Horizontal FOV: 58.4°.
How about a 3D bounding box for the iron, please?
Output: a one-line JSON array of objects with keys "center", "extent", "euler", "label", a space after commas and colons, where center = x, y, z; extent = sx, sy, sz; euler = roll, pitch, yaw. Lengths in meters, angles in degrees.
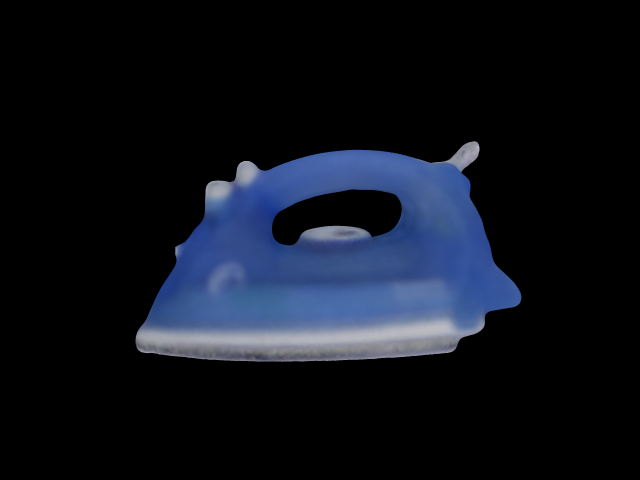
[{"center": [0.004, 0.001, 0.400], "extent": [0.259, 0.141, 0.118], "euler": [-2, 7, -13], "label": "iron"}]
